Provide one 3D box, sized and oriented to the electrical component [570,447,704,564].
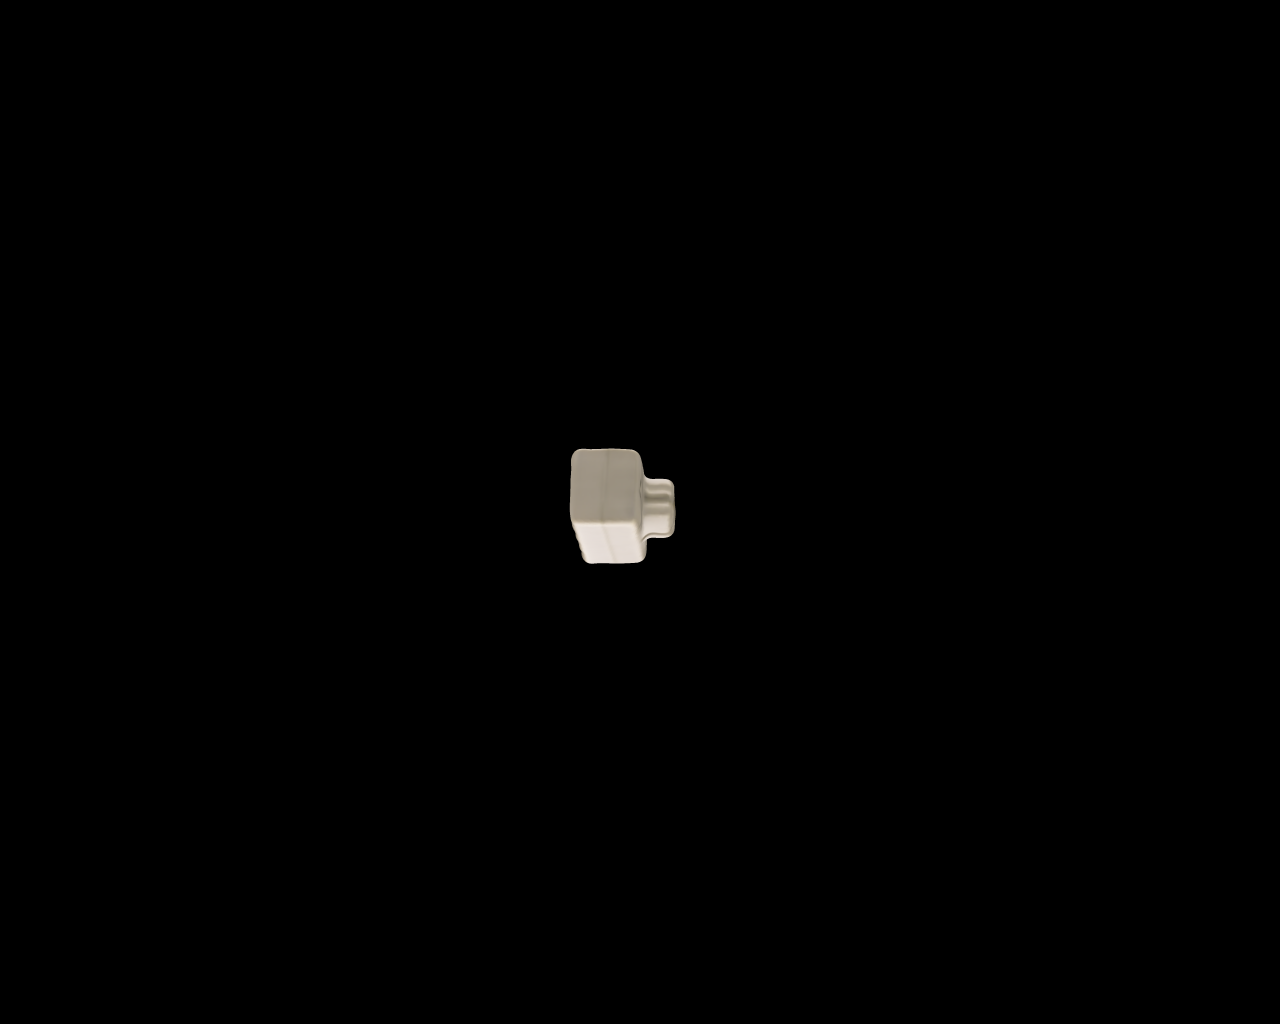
[{"bbox_3d":[0.001,-0.003,0.650,0.076,0.047,0.083,-1,-19,3],"label":"electrical component"}]
